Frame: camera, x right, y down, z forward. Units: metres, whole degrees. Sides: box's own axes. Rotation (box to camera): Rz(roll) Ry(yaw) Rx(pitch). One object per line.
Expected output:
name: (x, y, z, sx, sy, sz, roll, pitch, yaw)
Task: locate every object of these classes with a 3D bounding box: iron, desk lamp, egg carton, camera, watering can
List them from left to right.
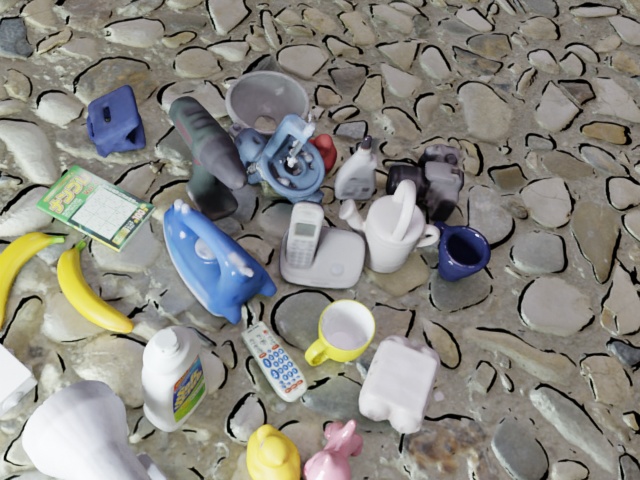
desk lamp: (-0.261, 0.298, 0.732, 0.203, 0.213, 0.118, 42, 63, 15)
iron: (-0.187, 0.008, 0.952, 0.119, 0.141, 0.258, -38, 72, -25)
watering can: (0.122, -0.028, 0.991, 0.173, 0.194, 0.101, -8, 62, -13)
egg carton: (0.128, 0.228, 0.918, 0.107, 0.069, 0.150, 22, 60, 4)
camera: (0.203, -0.125, 1.114, 0.137, 0.101, 0.143, 9, 60, -4)

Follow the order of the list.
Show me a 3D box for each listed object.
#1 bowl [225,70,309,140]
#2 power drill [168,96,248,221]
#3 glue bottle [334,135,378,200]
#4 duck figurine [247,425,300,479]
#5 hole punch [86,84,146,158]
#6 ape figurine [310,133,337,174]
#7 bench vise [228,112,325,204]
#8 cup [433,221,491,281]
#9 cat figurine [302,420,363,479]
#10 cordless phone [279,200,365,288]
bowl: (-0.106, -0.258, 1.155, 0.167, 0.075, 0.167, 4, 60, -7)
power drill: (-0.188, -0.128, 0.990, 0.076, 0.208, 0.229, -26, 67, -21)
glue bottle: (0.074, -0.135, 1.057, 0.078, 0.173, 0.037, 1, 60, -8)
duck figurine: (-0.065, 0.315, 0.828, 0.078, 0.086, 0.104, -20, 65, -19)
hole punch: (-0.389, -0.226, 1.083, 0.101, 0.091, 0.108, -13, 63, -16)
ape figurine: (0.002, -0.173, 1.114, 0.076, 0.092, 0.077, -17, 64, -17)
bench vise: (-0.080, -0.154, 1.016, 0.207, 0.220, 0.121, 18, 59, 2)
cup: (0.240, 0.025, 1.037, 0.092, 0.095, 0.117, -37, 72, -25)
cat figurine: (0.021, 0.317, 0.822, 0.067, 0.118, 0.128, 29, 60, 8)
cordless phone: (0.009, 0.003, 0.960, 0.147, 0.185, 0.094, 4, 60, -6)
